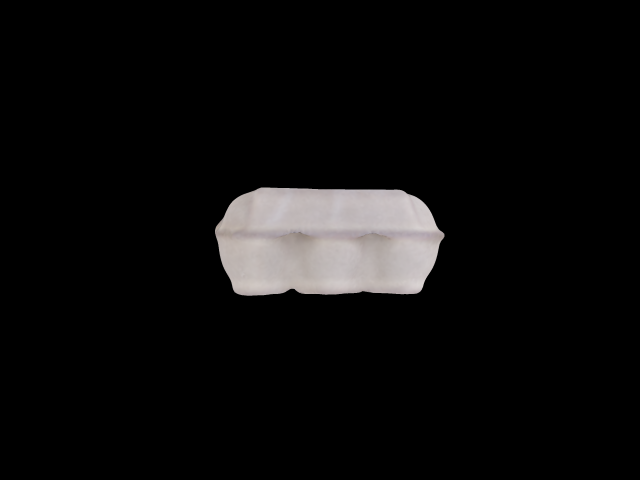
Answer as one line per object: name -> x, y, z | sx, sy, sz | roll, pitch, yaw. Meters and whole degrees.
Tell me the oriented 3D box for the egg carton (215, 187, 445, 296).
egg carton -> 0.004, 0.001, 0.400 | 0.150, 0.069, 0.107 | 0, 0, -9
